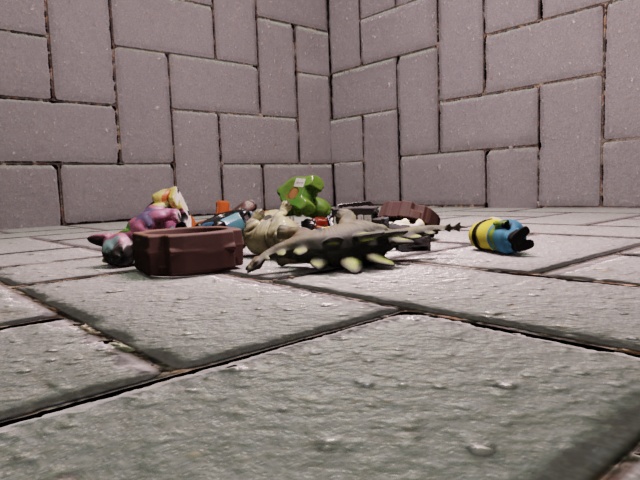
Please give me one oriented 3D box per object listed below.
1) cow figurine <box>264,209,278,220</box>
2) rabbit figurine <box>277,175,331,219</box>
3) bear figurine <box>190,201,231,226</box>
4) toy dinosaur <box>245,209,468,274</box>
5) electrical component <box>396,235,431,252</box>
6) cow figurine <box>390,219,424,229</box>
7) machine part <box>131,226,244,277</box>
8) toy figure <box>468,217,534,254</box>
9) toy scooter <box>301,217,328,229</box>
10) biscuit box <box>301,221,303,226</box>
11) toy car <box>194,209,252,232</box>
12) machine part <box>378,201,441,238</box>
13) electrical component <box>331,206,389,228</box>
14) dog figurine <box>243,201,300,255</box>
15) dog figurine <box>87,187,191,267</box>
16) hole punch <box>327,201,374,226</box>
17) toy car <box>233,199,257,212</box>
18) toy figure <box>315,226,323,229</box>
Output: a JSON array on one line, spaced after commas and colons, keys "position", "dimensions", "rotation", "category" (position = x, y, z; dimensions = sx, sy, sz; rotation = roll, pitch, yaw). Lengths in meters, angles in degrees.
[{"position": [-0.176, -0.036, 1.612], "dimensions": [0.127, 0.085, 0.195], "rotation": [-12, 11, 45], "category": "cow figurine"}, {"position": [-0.043, -0.104, 1.604], "dimensions": [0.159, 0.121, 0.170], "rotation": [-2, -22, 35], "category": "rabbit figurine"}, {"position": [-0.384, -0.053, 1.716], "dimensions": [0.196, 0.132, 0.120], "rotation": [3, -17, 6], "category": "bear figurine"}, {"position": [0.075, 0.006, 1.094], "dimensions": [0.471, 0.105, 0.199], "rotation": [-15, 18, -25], "category": "toy dinosaur"}, {"position": [0.206, 0.002, 1.313], "dimensions": [0.119, 0.047, 0.075], "rotation": [-3, 6, -7], "category": "electrical component"}, {"position": [0.200, -0.018, 1.440], "dimensions": [0.098, 0.068, 0.167], "rotation": [-12, 9, -27], "category": "cow figurine"}, {"position": [-0.274, 0.021, 1.115], "dimensions": [0.201, 0.087, 0.201], "rotation": [-7, 7, -31], "category": "machine part"}, {"position": [0.404, -0.011, 1.214], "dimensions": [0.089, 0.082, 0.180], "rotation": [-1, 8, -8], "category": "toy figure"}, {"position": [0.037, -0.025, 1.519], "dimensions": [0.135, 0.075, 0.184], "rotation": [-1, 5, -28], "category": "toy scooter"}, {"position": [0.043, -0.034, 1.658], "dimensions": [0.203, 0.062, 0.059], "rotation": [-4, 5, -24], "category": "biscuit box"}, {"position": [-0.232, -0.013, 1.335], "dimensions": [0.109, 0.102, 0.161], "rotation": [-7, 17, 30], "category": "toy car"}, {"position": [0.256, -0.059, 1.539], "dimensions": [0.179, 0.056, 0.179], "rotation": [16, -14, 4], "category": "machine part"}, {"position": [0.097, -0.024, 1.281], "dimensions": [0.134, 0.114, 0.058], "rotation": [2, 10, 20], "category": "electrical component"}, {"position": [-0.110, 0.005, 1.235], "dimensions": [0.172, 0.121, 0.191], "rotation": [-34, 21, 8], "category": "dog figurine"}, {"position": [-0.418, -0.023, 1.251], "dimensions": [0.219, 0.108, 0.192], "rotation": [-18, 42, -4], "category": "dog figurine"}, {"position": [0.084, -0.032, 1.391], "dimensions": [0.142, 0.115, 0.092], "rotation": [-5, -11, -20], "category": "hole punch"}, {"position": [-0.264, -0.054, 1.579], "dimensions": [0.202, 0.053, 0.089], "rotation": [-34, 14, 36], "category": "toy car"}, {"position": [-0.001, -0.005, 1.346], "dimensions": [0.064, 0.057, 0.154], "rotation": [-39, 7, 0], "category": "toy figure"}]
